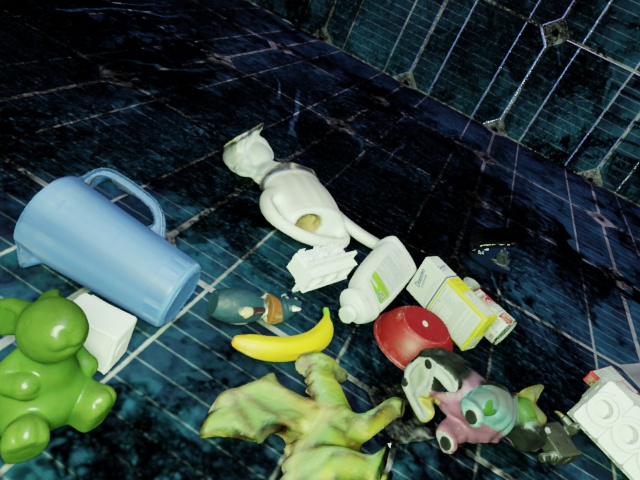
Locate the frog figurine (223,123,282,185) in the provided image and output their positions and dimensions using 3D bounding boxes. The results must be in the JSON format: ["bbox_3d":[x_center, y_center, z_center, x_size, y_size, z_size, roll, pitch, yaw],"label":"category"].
[{"bbox_3d":[-0.147,-0.175,1.206,0.158,0.122,0.139,60,19,-12],"label":"frog figurine"}]

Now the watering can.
[{"bbox_3d":[0.003,-0.056,1.117,0.346,0.102,0.229,13,35,-41],"label":"watering can"}]

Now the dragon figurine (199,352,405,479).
[{"bbox_3d":[-0.036,0.265,0.633,0.244,0.120,0.416,17,26,19],"label":"dragon figurine"}]
